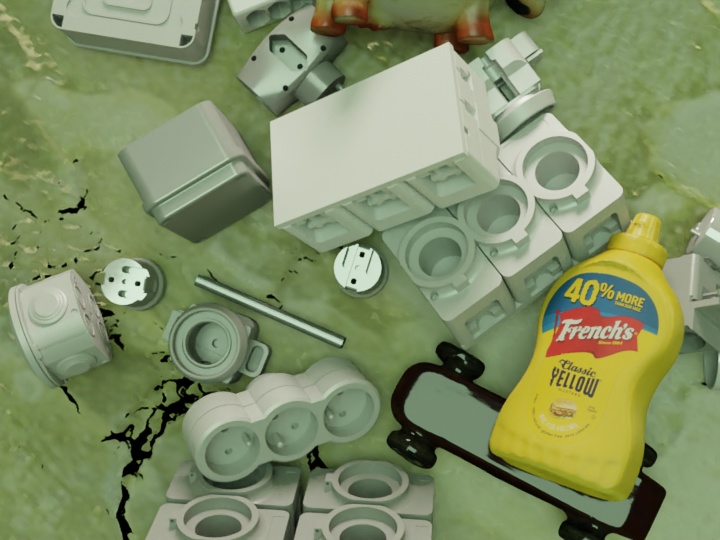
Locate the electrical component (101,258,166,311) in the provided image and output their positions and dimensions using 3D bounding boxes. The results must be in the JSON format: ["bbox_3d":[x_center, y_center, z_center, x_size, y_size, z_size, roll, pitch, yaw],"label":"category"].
[{"bbox_3d":[-0.170,0.010,0.804,0.040,0.046,0.040,0,86,5],"label":"electrical component"}]

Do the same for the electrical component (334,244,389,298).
[{"bbox_3d":[0.000,0.000,0.791,0.040,0.046,0.040,0,86,4],"label":"electrical component"}]

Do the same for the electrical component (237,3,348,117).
[{"bbox_3d":[-0.038,-0.145,0.805,0.079,0.043,0.077,44,90,6],"label":"electrical component"}]

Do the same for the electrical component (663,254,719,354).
[{"bbox_3d":[0.226,0.025,0.758,0.081,0.042,0.063,-13,55,43],"label":"electrical component"}]

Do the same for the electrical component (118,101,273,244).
[{"bbox_3d":[-0.114,-0.066,0.772,0.078,0.113,0.057,-31,81,2],"label":"electrical component"}]

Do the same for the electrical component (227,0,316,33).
[{"bbox_3d":[-0.065,-0.234,0.812,0.083,0.047,0.075,-21,85,3],"label":"electrical component"}]

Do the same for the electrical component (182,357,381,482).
[{"bbox_3d":[-0.062,0.099,0.779,0.138,0.074,0.052,-16,118,-18],"label":"electrical component"}]

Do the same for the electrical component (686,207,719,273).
[{"bbox_3d":[0.273,-0.013,0.772,0.078,0.040,0.040,29,89,6],"label":"electrical component"}]

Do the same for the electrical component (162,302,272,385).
[{"bbox_3d":[-0.108,0.054,0.790,0.078,0.057,0.058,22,88,6],"label":"electrical component"}]

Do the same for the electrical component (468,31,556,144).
[{"bbox_3d":[0.106,-0.127,0.786,0.078,0.058,0.057,-35,81,1],"label":"electrical component"}]

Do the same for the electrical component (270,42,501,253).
[{"bbox_3d":[0.016,-0.080,0.754,0.150,0.062,0.089,-19,60,27],"label":"electrical component"}]

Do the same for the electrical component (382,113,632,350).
[{"bbox_3d":[0.103,-0.029,0.760,0.150,0.061,0.089,-36,58,1],"label":"electrical component"}]

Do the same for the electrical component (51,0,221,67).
[{"bbox_3d":[-0.166,-0.203,0.813,0.113,0.057,0.078,10,87,5],"label":"electrical component"}]

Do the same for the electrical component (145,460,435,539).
[{"bbox_3d":[-0.044,0.183,0.744,0.186,0.105,0.060,3,112,5],"label":"electrical component"}]

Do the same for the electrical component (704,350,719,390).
[{"bbox_3d":[0.291,0.065,0.764,0.081,0.043,0.043,2,86,5],"label":"electrical component"}]

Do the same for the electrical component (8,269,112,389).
[{"bbox_3d":[-0.221,0.042,0.790,0.051,0.080,0.080,-22,85,-3],"label":"electrical component"}]
